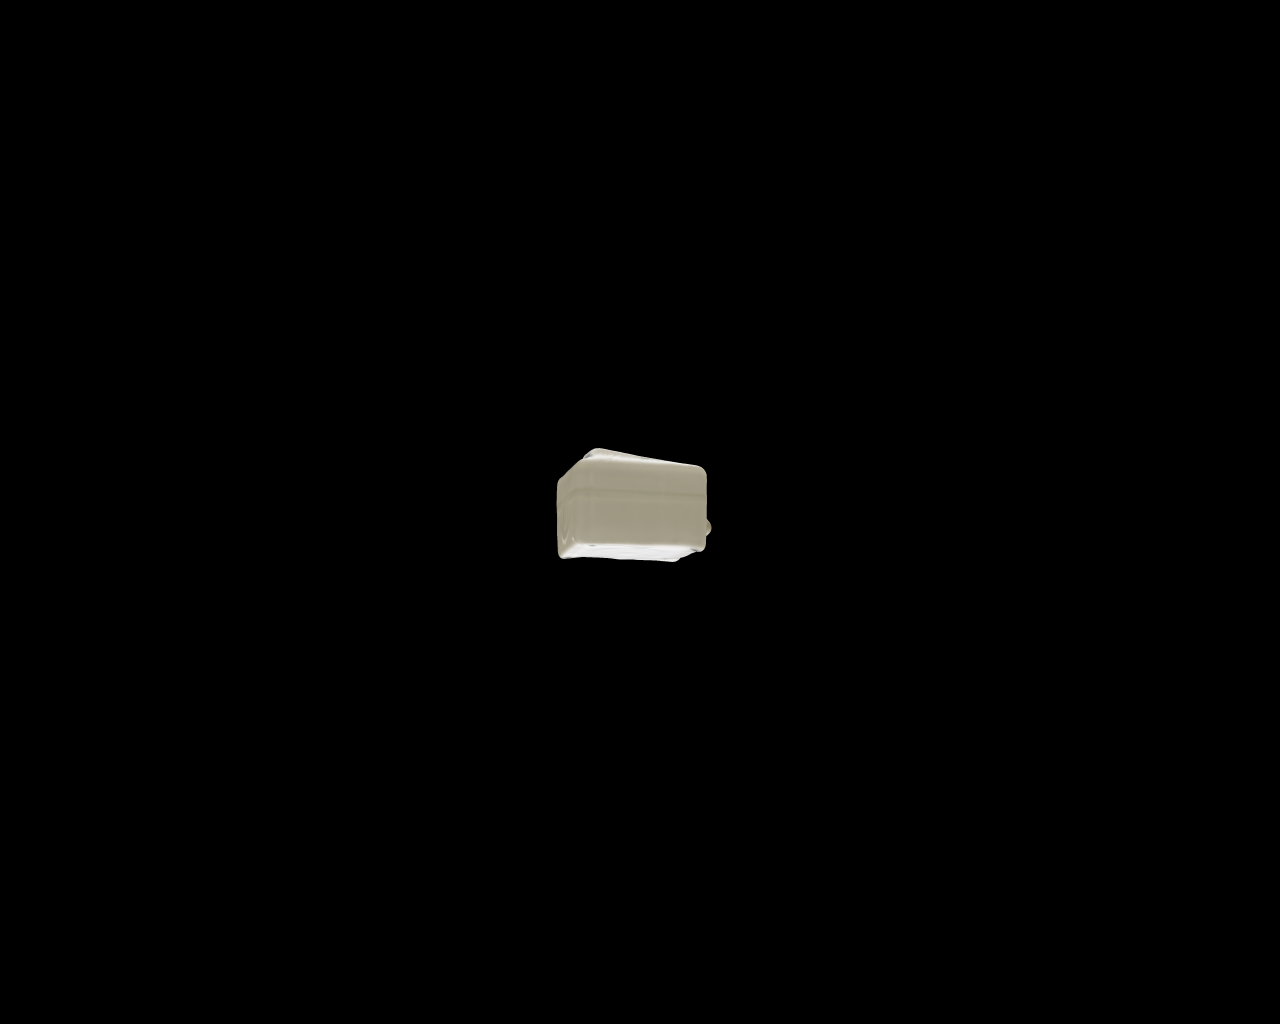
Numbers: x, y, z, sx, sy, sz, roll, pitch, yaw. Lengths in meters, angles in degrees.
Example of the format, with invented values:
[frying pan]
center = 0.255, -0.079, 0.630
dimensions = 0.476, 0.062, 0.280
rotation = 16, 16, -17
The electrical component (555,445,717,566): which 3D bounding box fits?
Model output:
[electrical component]
center = 0.001, -0.003, 0.650
dimensions = 0.096, 0.061, 0.061
rotation = 3, -11, -16
